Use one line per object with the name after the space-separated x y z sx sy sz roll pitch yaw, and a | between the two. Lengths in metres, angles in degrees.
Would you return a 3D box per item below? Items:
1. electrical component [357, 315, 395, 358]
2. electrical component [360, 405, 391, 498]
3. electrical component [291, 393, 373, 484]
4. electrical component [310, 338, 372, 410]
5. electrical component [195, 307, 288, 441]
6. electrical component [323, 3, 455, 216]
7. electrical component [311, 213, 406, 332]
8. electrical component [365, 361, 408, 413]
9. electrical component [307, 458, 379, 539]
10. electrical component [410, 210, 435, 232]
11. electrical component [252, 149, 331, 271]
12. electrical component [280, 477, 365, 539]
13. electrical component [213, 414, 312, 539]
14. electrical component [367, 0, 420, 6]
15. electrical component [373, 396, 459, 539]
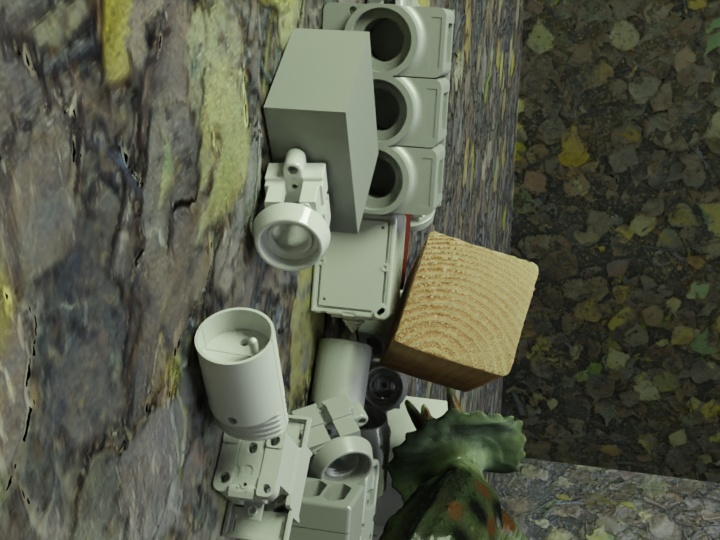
0.038 0.044 1.043 0.047 0.066 0.076 80 19 -54 | electrical component
0.007 0.161 1.003 0.079 0.043 0.077 -61 154 -63 | electrical component
-0.020 0.129 0.794 0.055 0.066 0.048 -122 -160 -46 | electrical component
-0.017 0.098 0.853 0.043 0.043 0.081 57 40 -72 | electrical component
-0.065 0.065 0.602 0.043 0.043 0.081 -72 163 -46 | electrical component
0.018 -0.121 0.804 0.062 0.089 0.150 -44 138 -73 | electrical component
0.000 0.000 0.843 0.061 0.062 0.096 -18 113 -78 | electrical component
0.023 0.113 1.058 0.055 0.048 0.066 46 50 -85 | electrical component
-0.022 0.192 0.833 0.054 0.059 0.095 23 73 -78 | electrical component
0.051 -0.073 1.107 0.055 0.048 0.066 74 23 -43 | electrical component
-0.041 -0.032 0.671 0.055 0.048 0.066 -83 171 -48 | electrical component
-0.036 0.189 0.749 0.047 0.066 0.076 -31 125 -76 | electrical component
-0.060 0.123 0.659 0.063 0.042 0.081 64 32 -62 | electrical component
0.028 -0.230 0.923 0.081 0.042 0.063 -58 150 -67 | electrical component
0.051 0.213 1.128 0.061 0.089 0.150 80 19 -53 | electrical component
